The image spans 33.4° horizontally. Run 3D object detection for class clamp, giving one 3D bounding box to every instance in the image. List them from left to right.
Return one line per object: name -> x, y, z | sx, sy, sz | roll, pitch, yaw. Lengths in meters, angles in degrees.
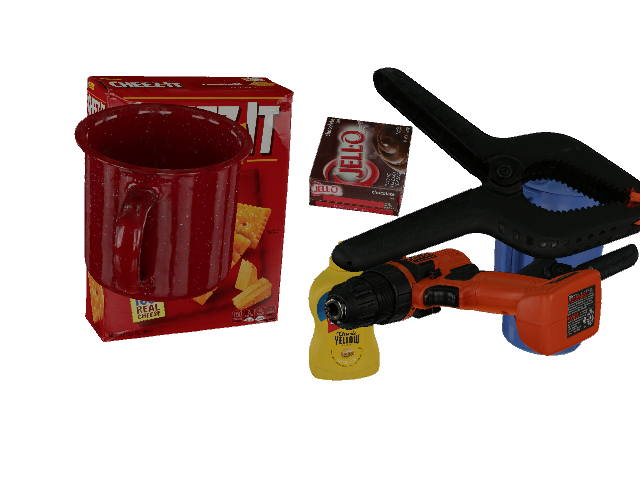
clamp -> 0.114, -0.029, 0.713 | 0.210, 0.164, 0.036 | 16, -28, 10
clamp -> 0.239, 0.033, 1.105 | 0.120, 0.039, 0.171 | 27, 50, 30

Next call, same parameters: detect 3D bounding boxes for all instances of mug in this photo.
mug -> -0.087, -0.014, 0.567 | 0.093, 0.081, 0.117 | 8, 28, 1

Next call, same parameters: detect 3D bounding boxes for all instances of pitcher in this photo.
pitcher -> 0.297, 0.026, 1.399 | 0.149, 0.243, 0.145 | 5, 23, 5

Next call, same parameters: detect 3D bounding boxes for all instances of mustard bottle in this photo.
mustard bottle -> 0.032, 0.092, 1.441 | 0.096, 0.192, 0.058 | -2, 20, -6

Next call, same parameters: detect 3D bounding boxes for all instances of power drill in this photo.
power drill -> 0.121, 0.048, 0.883 | 0.188, 0.057, 0.184 | 10, 17, 39

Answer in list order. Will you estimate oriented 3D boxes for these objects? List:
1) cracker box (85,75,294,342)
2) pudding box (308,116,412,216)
cracker box -> -0.113, -0.029, 0.911 | 0.164, 0.214, 0.072 | -4, 19, -26
pudding box -> 0.041, -0.075, 1.059 | 0.090, 0.039, 0.113 | 8, 38, 6
